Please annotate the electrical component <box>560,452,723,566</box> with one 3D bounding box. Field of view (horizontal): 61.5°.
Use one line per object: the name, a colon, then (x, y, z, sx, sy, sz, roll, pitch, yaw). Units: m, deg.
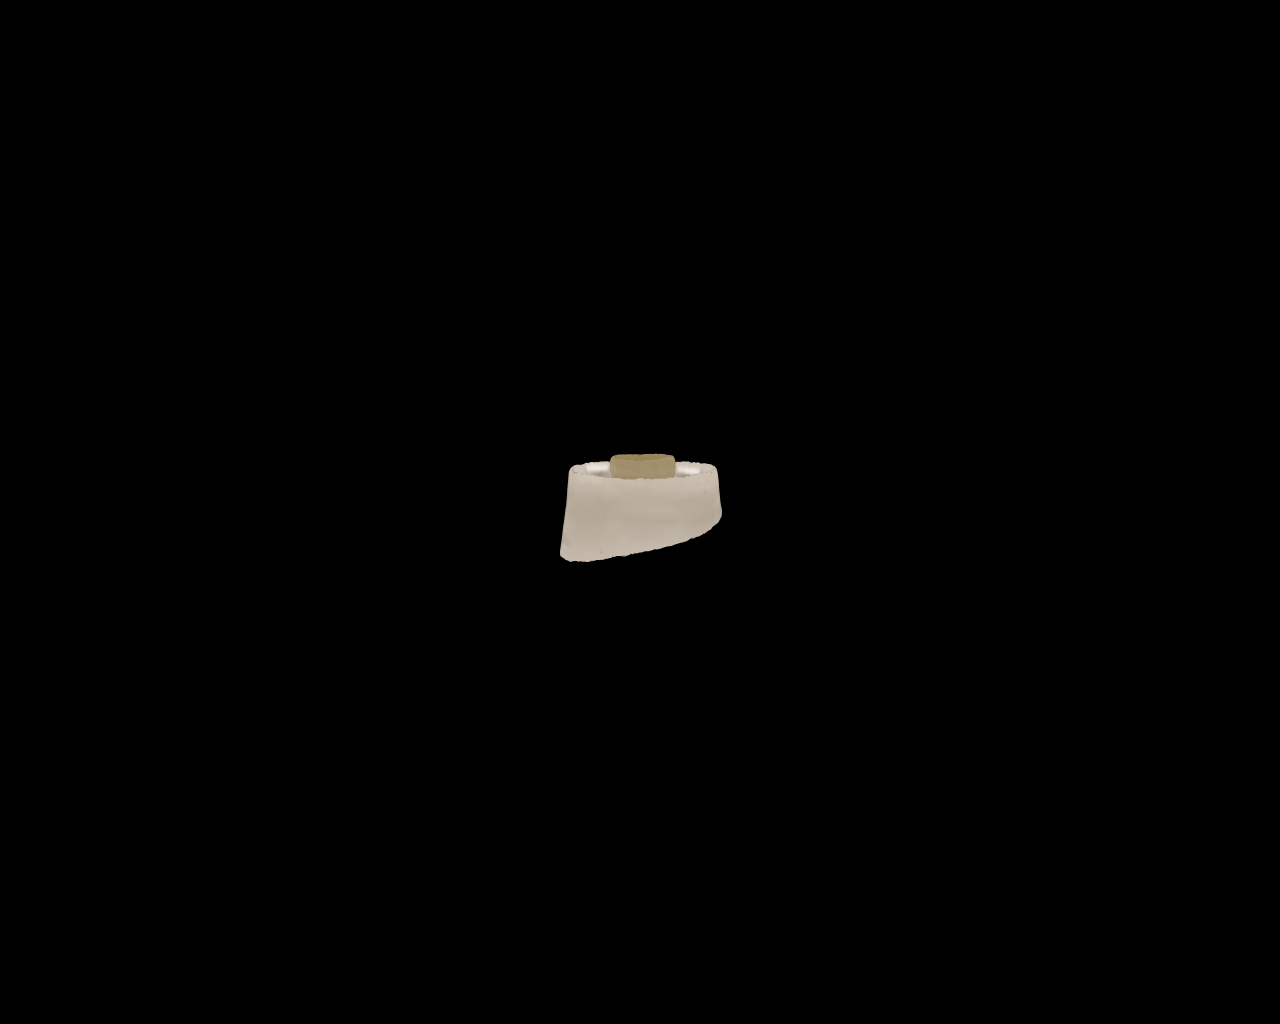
electrical component: (0.001, -0.003, 0.650, 0.099, 0.064, 0.099, 0, 9, 0)
